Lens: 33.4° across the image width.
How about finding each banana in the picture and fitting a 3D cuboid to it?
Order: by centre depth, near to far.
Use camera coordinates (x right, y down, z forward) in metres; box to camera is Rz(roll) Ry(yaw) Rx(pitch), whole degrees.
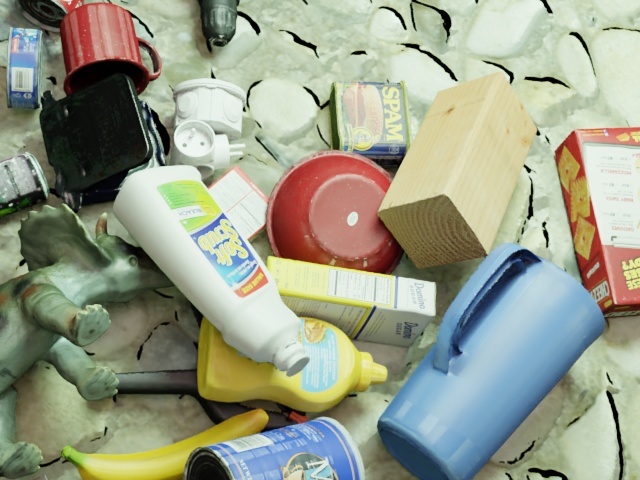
[{"bbox_3d":[-0.145,0.209,1.029,0.197,0.070,0.037,-11,52,-14],"label":"banana"}]

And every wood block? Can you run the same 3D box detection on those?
[{"bbox_3d":[0.151,-0.077,1.148,0.090,0.091,0.205,52,46,-27],"label":"wood block"}]

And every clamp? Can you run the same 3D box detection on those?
[{"bbox_3d":[-0.102,0.123,1.089,0.210,0.036,0.164,27,66,-3],"label":"clamp"}]

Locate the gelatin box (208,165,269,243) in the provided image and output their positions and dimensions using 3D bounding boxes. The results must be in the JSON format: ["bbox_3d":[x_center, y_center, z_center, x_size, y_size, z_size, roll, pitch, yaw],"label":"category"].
[{"bbox_3d":[-0.099,-0.026,1.152,0.073,0.030,0.089,45,68,6],"label":"gelatin box"}]

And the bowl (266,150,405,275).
[{"bbox_3d":[0.026,-0.021,1.134,0.162,0.055,0.162,2,83,-14],"label":"bowl"}]

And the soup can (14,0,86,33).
[{"bbox_3d":[-0.288,-0.293,1.196,0.068,0.069,0.102,23,65,-3],"label":"soup can"}]

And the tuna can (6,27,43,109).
[{"bbox_3d":[-0.314,-0.182,1.137,0.033,0.086,0.086,2,69,-13],"label":"tuna can"}]

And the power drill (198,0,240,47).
[{"bbox_3d":[-0.173,-0.320,1.205,0.187,0.057,0.184,13,62,-35],"label":"power drill"}]

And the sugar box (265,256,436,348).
[{"bbox_3d":[0.023,0.066,1.106,0.176,0.093,0.048,7,62,-10],"label":"sugar box"}]

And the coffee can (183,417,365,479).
[{"bbox_3d":[-0.043,0.230,1.001,0.140,0.103,0.103,-7,69,-36],"label":"coffee can"}]

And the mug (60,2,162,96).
[{"bbox_3d":[-0.228,-0.203,1.167,0.117,0.093,0.081,1,63,-33],"label":"mug"}]

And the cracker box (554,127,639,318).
[{"bbox_3d":[0.375,-0.023,1.228,0.164,0.072,0.214,-4,71,-12],"label":"cracker box"}]

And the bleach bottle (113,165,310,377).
[{"bbox_3d":[-0.093,0.032,1.031,0.251,0.068,0.102,47,32,24],"label":"bleach bottle"}]

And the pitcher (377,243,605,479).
[{"bbox_3d":[0.167,0.129,1.089,0.149,0.145,0.242,42,70,3],"label":"pitcher"}]

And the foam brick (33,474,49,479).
[{"bbox_3d":[-0.265,0.254,0.982,0.053,0.078,0.051,-23,76,-17],"label":"foam brick"}]

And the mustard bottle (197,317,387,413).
[{"bbox_3d":[-0.024,0.122,1.062,0.191,0.058,0.096,10,53,-17],"label":"mustard bottle"}]

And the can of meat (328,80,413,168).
[{"bbox_3d":[0.056,-0.131,1.211,0.084,0.057,0.102,0,69,-9],"label":"can of meat"}]
